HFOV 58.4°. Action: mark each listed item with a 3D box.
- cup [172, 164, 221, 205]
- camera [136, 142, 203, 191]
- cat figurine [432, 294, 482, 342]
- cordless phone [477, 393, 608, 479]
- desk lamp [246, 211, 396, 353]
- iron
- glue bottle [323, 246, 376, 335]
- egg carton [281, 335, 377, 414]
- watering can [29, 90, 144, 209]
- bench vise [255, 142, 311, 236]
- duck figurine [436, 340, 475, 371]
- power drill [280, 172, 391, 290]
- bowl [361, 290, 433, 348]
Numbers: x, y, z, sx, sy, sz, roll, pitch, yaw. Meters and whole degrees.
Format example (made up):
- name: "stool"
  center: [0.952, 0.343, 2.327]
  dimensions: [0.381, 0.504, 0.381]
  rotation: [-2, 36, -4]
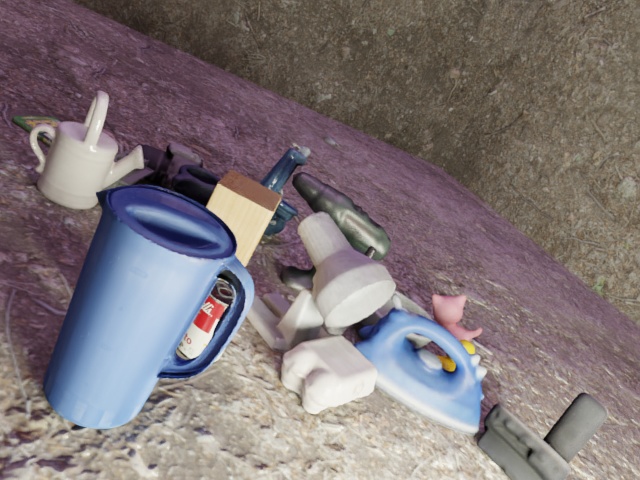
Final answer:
- name: "cup"
  center: [-0.257, -0.089, 1.128]
  dimensions: [0.091, 0.095, 0.118]
  rotation: [38, 21, 21]
- name: "camera"
  center: [-0.325, -0.165, 1.211]
  dimensions: [0.137, 0.100, 0.143]
  rotation: [21, 21, -24]
- name: "cat figurine"
  center: [0.283, 0.173, 1.216]
  dimensions: [0.127, 0.117, 0.067]
  rotation: [38, 21, 23]
- name: "cordless phone"
  center: [0.354, 0.294, 0.913]
  dimensions: [0.147, 0.185, 0.094]
  rotation: [40, 22, 28]
- name: "desk lamp"
  center: [-0.007, 0.077, 0.892]
  dimensions: [0.118, 0.213, 0.202]
  rotation: [5, 31, -50]
- name: "iron"
  center: [0.187, 0.206, 0.961]
  dimensions: [0.258, 0.141, 0.119]
  rotation: [31, 19, 5]
- name: "glue bottle"
  center: [0.053, 0.083, 1.026]
  dimensions: [0.037, 0.173, 0.078]
  rotation: [14, 24, -38]
- name: "egg carton"
  center: [0.015, 0.197, 0.845]
  dimensions: [0.107, 0.069, 0.151]
  rotation: [41, 22, 29]
- name: "watering can"
  center: [-0.386, -0.157, 0.963]
  dimensions: [0.173, 0.194, 0.100]
  rotation: [7, 29, -48]
- name: "bench vise"
  center: [-0.097, -0.095, 1.183]
  dimensions: [0.121, 0.219, 0.208]
  rotation: [31, 19, 5]
- name: "duck figurine"
  center: [0.257, 0.229, 1.088]
  dimensions: [0.077, 0.086, 0.105]
  rotation: [41, 22, 29]
- name: "power drill"
  center: [0.010, 0.004, 1.108]
  dimensions: [0.230, 0.208, 0.075]
  rotation: [26, 19, -10]
- name: "bowl"
  center: [0.138, 0.161, 1.102]
  dimensions: [0.168, 0.074, 0.167]
  rotation: [26, 19, -10]
